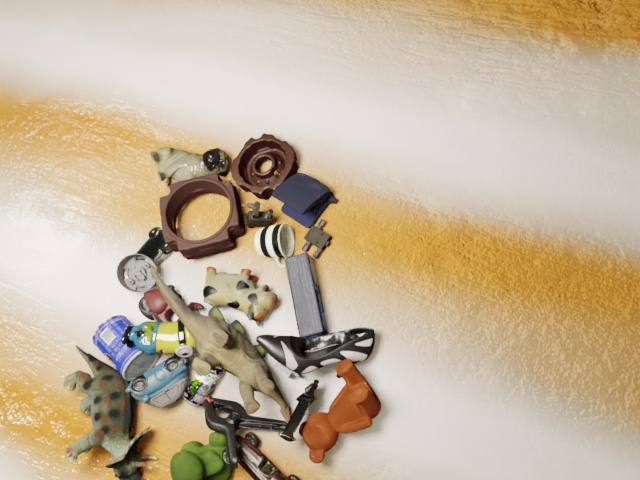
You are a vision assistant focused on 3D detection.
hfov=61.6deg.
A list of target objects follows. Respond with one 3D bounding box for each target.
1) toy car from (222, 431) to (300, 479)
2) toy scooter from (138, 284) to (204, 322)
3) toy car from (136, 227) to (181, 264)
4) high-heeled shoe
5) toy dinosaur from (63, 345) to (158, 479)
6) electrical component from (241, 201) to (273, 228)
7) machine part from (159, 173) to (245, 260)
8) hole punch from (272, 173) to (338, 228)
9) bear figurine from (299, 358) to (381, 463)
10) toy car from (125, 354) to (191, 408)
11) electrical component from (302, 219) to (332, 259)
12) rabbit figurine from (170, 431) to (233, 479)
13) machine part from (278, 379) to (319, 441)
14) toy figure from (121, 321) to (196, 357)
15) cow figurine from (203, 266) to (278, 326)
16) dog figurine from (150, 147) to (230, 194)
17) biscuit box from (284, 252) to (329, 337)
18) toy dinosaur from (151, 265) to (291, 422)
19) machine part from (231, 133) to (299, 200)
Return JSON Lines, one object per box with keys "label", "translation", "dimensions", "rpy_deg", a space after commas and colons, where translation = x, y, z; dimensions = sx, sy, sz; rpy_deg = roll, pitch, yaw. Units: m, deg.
{"label": "toy car", "translation": [-0.127, 0.495, 1.168], "dimensions": [0.202, 0.089, 0.053], "rpy_deg": [38, 126, 25]}
{"label": "toy scooter", "translation": [-0.371, 0.178, 1.367], "dimensions": [0.135, 0.075, 0.184], "rpy_deg": [-42, 68, 2]}
{"label": "toy car", "translation": [-0.461, 0.045, 1.452], "dimensions": [0.074, 0.056, 0.201], "rpy_deg": [41, 89, 18]}
{"label": "high-heeled shoe", "translation": [-0.003, 0.219, 1.176], "dimensions": [0.145, 0.248, 0.086], "rpy_deg": [-60, 20, 16]}
{"label": "toy dinosaur", "translation": [-0.516, 0.409, 1.322], "dimensions": [0.192, 0.131, 0.405], "rpy_deg": [-19, 62, -2]}
{"label": "electrical component", "translation": [-0.161, -0.063, 1.369], "dimensions": [0.078, 0.102, 0.045], "rpy_deg": [-3, 72, -10]}
{"label": "machine part", "translation": [-0.307, -0.062, 1.398], "dimensions": [0.201, 0.087, 0.201], "rpy_deg": [-14, 67, 1]}
{"label": "hole punch", "translation": [-0.043, -0.109, 1.347], "dimensions": [0.142, 0.092, 0.116], "rpy_deg": [31, 81, 28]}
{"label": "bear figurine", "translation": [0.028, 0.368, 1.147], "dimensions": [0.196, 0.131, 0.120], "rpy_deg": [-32, 36, 2]}
{"label": "toy car", "translation": [-0.378, 0.349, 1.306], "dimensions": [0.162, 0.109, 0.103], "rpy_deg": [-29, 88, -5]}
{"label": "electrical component", "translation": [-0.003, -0.004, 1.332], "dimensions": [0.063, 0.021, 0.094], "rpy_deg": [30, 83, 24]}
{"label": "rabbit figurine", "translation": [-0.273, 0.507, 1.171], "dimensions": [0.121, 0.170, 0.159], "rpy_deg": [-15, 68, 14]}
{"label": "machine part", "translation": [-0.044, 0.373, 1.173], "dimensions": [0.039, 0.084, 0.139], "rpy_deg": [34, 55, -4]}
{"label": "toy figure", "translation": [-0.373, 0.230, 1.282], "dimensions": [0.180, 0.082, 0.089], "rpy_deg": [7, 91, 2]}
{"label": "cow figurine", "translation": [-0.197, 0.137, 1.317], "dimensions": [0.195, 0.085, 0.127], "rpy_deg": [4, 68, 17]}
{"label": "dog figurine", "translation": [-0.357, -0.220, 1.494], "dimensions": [0.191, 0.121, 0.172], "rpy_deg": [-25, 64, -9]}
{"label": "biscuit box", "translation": [-0.032, 0.136, 1.275], "dimensions": [0.063, 0.059, 0.203], "rpy_deg": [-16, 68, 11]}
{"label": "toy dinosaur", "translation": [-0.223, 0.234, 1.210], "dimensions": [0.105, 0.198, 0.471], "rpy_deg": [-42, 97, 2]}
{"label": "machine part", "translation": [-0.144, -0.193, 1.425], "dimensions": [0.179, 0.056, 0.179], "rpy_deg": [-5, 70, 16]}
